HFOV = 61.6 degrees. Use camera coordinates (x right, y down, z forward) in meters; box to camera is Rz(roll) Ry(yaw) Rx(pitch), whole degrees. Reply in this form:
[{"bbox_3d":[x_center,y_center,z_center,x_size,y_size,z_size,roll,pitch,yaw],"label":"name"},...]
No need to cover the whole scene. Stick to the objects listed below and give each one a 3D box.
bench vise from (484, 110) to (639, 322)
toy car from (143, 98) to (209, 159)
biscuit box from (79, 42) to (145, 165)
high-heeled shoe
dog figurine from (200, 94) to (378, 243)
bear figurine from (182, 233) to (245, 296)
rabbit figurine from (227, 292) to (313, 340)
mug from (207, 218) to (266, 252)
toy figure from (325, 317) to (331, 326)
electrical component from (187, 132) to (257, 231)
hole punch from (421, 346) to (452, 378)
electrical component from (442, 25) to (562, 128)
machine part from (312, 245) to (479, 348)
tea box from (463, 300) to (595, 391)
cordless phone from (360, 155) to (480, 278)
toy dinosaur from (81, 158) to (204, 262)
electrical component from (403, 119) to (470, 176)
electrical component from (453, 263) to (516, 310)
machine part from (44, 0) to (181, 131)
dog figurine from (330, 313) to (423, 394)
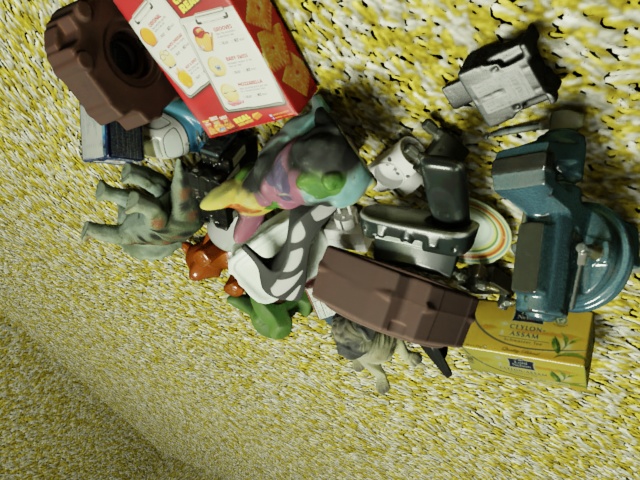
[{"bbox_3d":[0.283,-0.017,0.584,0.240,0.223,0.129,14,160,-31],"label":"bench vise"},{"bbox_3d":[-0.240,-0.170,0.808,0.162,0.103,0.109,25,145,12],"label":"toy car"},{"bbox_3d":[-0.287,-0.206,0.733,0.059,0.063,0.202,-3,90,32],"label":"biscuit box"},{"bbox_3d":[-0.002,-0.002,0.802,0.249,0.086,0.145,-36,124,17],"label":"high-heeled shoe"},{"bbox_3d":[-0.049,-0.069,0.693,0.219,0.192,0.108,-36,122,13],"label":"dog figurine"},{"bbox_3d":[-0.209,0.043,1.029,0.196,0.132,0.120,-20,118,41],"label":"bear figurine"},{"bbox_3d":[-0.109,0.142,1.080,0.159,0.121,0.170,33,144,7],"label":"rabbit figurine"},{"bbox_3d":[-0.127,-0.030,0.919,0.109,0.081,0.107,36,137,-10],"label":"mug"},{"bbox_3d":[0.006,0.099,0.997,0.064,0.058,0.154,-22,121,15],"label":"toy figure"},{"bbox_3d":[-0.142,-0.100,0.810,0.058,0.115,0.134,18,140,12],"label":"electrical component"},{"bbox_3d":[0.202,0.148,0.903,0.116,0.092,0.142,46,173,50],"label":"hole punch"},{"bbox_3d":[0.178,-0.162,0.559,0.119,0.048,0.074,-12,126,42],"label":"electrical component"},{"bbox_3d":[0.104,0.082,0.774,0.202,0.087,0.201,18,180,44],"label":"machine part"},{"bbox_3d":[0.313,0.153,0.805,0.170,0.098,0.068,1,136,33],"label":"tea box"},{"bbox_3d":[0.113,-0.042,0.649,0.147,0.089,0.184,13,154,24],"label":"cordless phone"},{"bbox_3d":[-0.271,-0.044,0.921,0.192,0.131,0.405,16,164,-41],"label":"toy dinosaur"},{"bbox_3d":[0.148,-0.099,0.651,0.094,0.063,0.021,35,-171,-18],"label":"electrical component"},{"bbox_3d":[0.240,0.066,0.776,0.078,0.045,0.102,-6,152,44],"label":"electrical component"},{"bbox_3d":[-0.250,-0.232,0.684,0.056,0.179,0.179,-3,133,34],"label":"machine part"},{"bbox_3d":[0.070,0.153,0.933,0.190,0.121,0.173,48,171,-36],"label":"dog figurine"}]
